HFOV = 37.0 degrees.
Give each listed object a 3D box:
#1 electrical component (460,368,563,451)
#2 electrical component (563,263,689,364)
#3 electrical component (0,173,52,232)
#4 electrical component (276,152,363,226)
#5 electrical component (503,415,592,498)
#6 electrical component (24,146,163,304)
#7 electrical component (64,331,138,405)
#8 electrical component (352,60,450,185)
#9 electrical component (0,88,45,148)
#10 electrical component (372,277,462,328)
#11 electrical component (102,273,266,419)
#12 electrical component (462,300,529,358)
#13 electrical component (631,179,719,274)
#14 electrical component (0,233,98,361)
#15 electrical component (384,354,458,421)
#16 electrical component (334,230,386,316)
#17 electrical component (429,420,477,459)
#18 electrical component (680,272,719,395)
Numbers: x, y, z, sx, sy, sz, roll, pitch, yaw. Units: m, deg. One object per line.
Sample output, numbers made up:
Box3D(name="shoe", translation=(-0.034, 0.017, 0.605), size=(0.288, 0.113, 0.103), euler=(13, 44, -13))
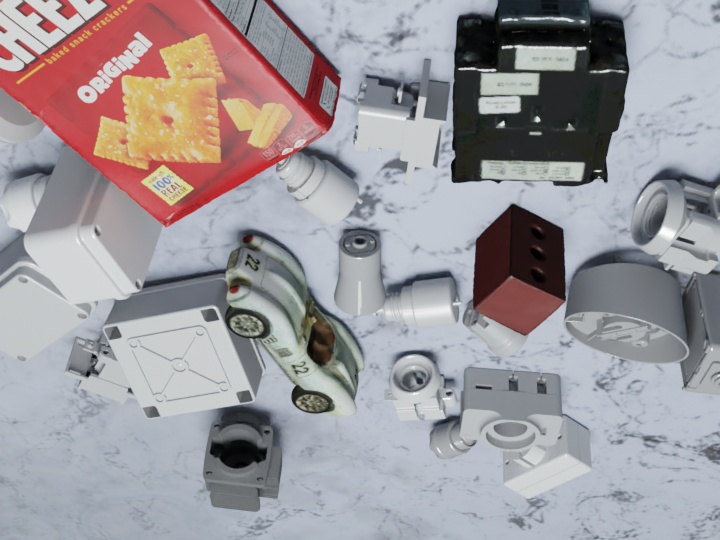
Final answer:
Box3D(name="electrical component", translation=(0.139, 0.131, 0.998), size=(0.089, 0.055, 0.050), euler=(4, 138, 2))
Box3D(name="electrical component", translation=(0.216, 0.039, 0.876), size=(0.099, 0.064, 0.099), euler=(7, 151, 4))
Box3D(name="electrical component", translation=(-0.248, -0.056, 0.847), size=(0.062, 0.043, 0.043), euler=(-14, 135, 19))
Box3D(name="electrical component", translation=(-0.036, -0.066, 0.812), size=(0.078, 0.040, 0.040), euler=(36, 130, -28))
Box3D(name="electrical component", translation=(0.169, 0.176, 1.051), size=(0.076, 0.047, 0.083), euler=(33, 132, -26))
Box3D(name="electrical component", translation=(-0.193, -0.039, 0.807), size=(0.057, 0.113, 0.078), euler=(-9, 136, 20))
Box3D(name="electrical component", translation=(-0.228, 0.087, 1.004), size=(0.081, 0.042, 0.063), euler=(23, 134, -19))
Box3D(name="electrical component", translation=(0.028, -0.105, 0.761), size=(0.064, 0.042, 0.081), euler=(8, 137, 0))
Box3D(name="electrical component", translation=(-0.260, -0.123, 0.748), size=(0.051, 0.080, 0.080), euler=(-13, 135, 27))
Box3D(name="electrical component", translation=(0.049, 0.029, 0.908), size=(0.078, 0.040, 0.040), euler=(-7, 136, 14))
Box3D(name="electrical component", translation=(-0.152, 0.067, 0.940), size=(0.109, 0.056, 0.108), euler=(-11, 121, 13))
Box3D(name="electrical component", translation=(0.116, 0.047, 0.921), size=(0.046, 0.040, 0.040), euler=(37, 130, -23))
Box3D(name="electrical component", translation=(0.241, -0.035, 0.803), size=(0.057, 0.058, 0.078), euler=(15, 138, -14))
Box3D(name="electrical component", translation=(-0.283, 0.022, 0.927), size=(0.113, 0.057, 0.078), euler=(-31, 127, 34))
Box3D(name="electrical component", translation=(0.053, 0.109, 0.993), size=(0.066, 0.048, 0.055), euler=(-5, 145, 12))
Box3D(name="electrical component", translation=(0.000, 0.000, 0.882), size=(0.044, 0.044, 0.065), euler=(3, 133, 3))
Box3D(name="electrical component", translation=(0.097, 0.163, 1.049), size=(0.035, 0.035, 0.061), euler=(32, 142, -26))
Box3D(name="electrical component", translation=(0.296, 0.058, 0.869), size=(0.061, 0.096, 0.061), euler=(7, 138, -3))
